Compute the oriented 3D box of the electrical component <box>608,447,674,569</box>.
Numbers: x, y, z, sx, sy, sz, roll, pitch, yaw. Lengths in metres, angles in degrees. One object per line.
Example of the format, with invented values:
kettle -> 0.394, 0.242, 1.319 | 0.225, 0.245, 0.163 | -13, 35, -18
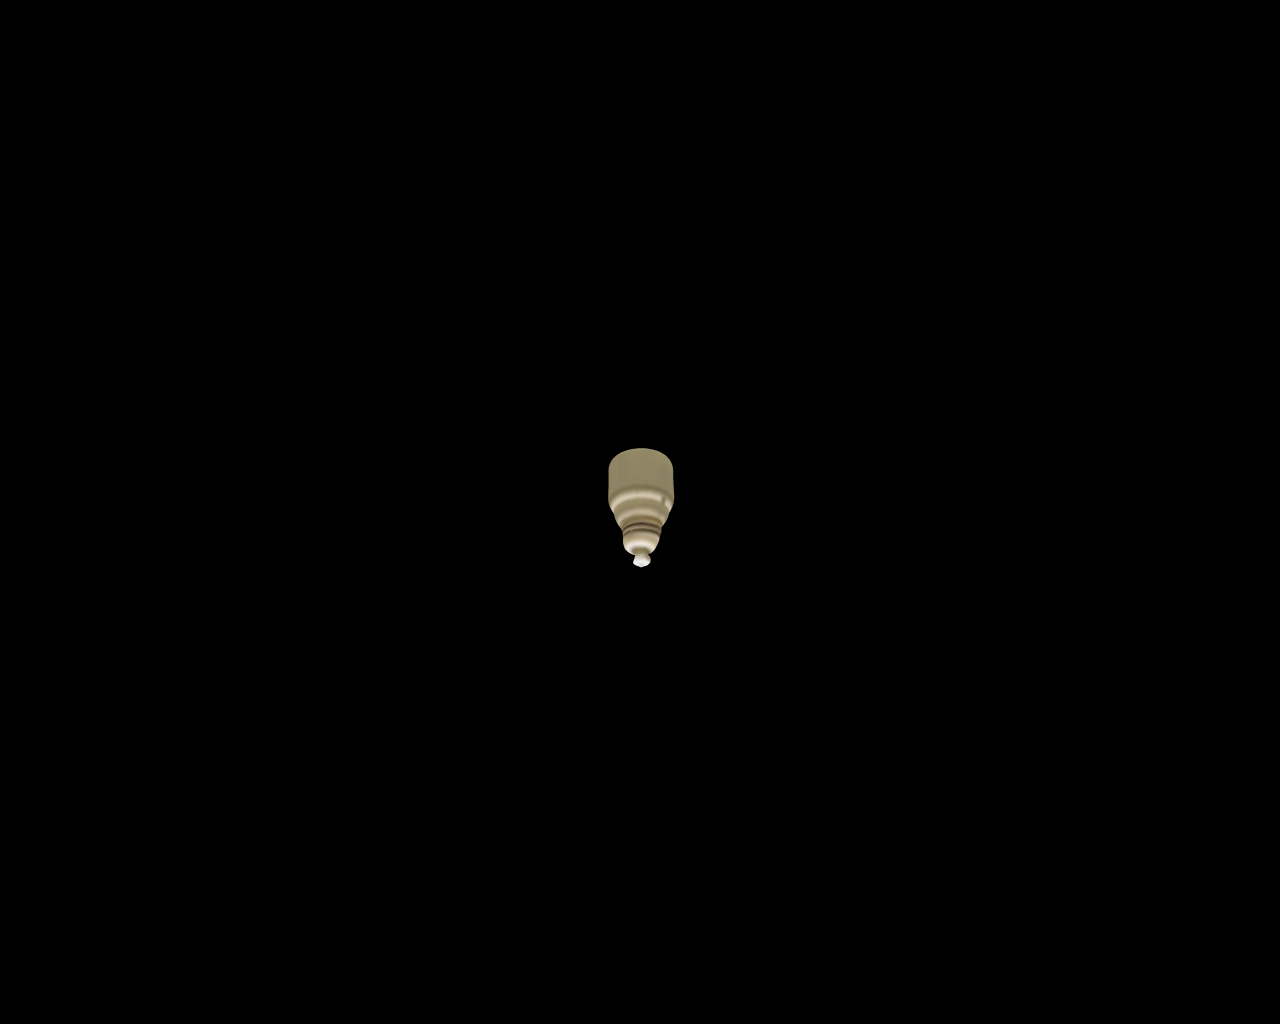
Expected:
electrical component -> 0.001, -0.003, 0.650 | 0.040, 0.078, 0.040 | 0, -31, 0
